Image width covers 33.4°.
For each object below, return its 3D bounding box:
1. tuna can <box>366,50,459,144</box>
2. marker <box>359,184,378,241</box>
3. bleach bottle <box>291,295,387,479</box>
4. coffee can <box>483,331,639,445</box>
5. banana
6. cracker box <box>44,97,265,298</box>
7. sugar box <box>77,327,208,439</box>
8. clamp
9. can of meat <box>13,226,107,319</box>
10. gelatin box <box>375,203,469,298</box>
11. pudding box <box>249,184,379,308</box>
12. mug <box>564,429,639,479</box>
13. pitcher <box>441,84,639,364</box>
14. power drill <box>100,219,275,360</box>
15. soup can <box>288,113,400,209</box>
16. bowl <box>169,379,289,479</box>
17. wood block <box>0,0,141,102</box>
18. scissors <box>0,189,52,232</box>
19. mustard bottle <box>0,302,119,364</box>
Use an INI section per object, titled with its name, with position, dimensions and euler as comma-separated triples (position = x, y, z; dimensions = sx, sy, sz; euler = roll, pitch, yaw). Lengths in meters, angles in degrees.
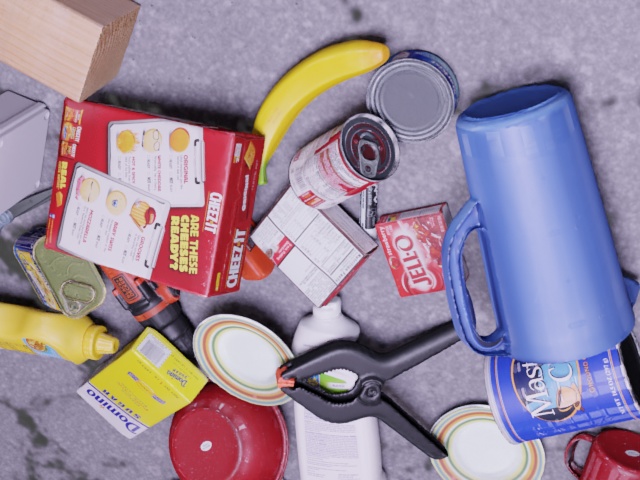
[tuna can]
position = 0.090, -0.138, 1.025
dimensions = 0.086, 0.033, 0.086
euler = 8, 119, 15
[marker]
position = 0.050, -0.055, 1.091
dimensions = 0.020, 0.020, 0.121
euler = 8, 119, 14
[bleach bottle]
position = 0.021, 0.178, 1.199
dimensions = 0.102, 0.068, 0.251
euler = 2, 114, 10
[coffee can]
position = 0.250, 0.143, 1.079
dimensions = 0.140, 0.102, 0.103
euler = -18, 110, 25
[banana]
position = -0.011, -0.140, 1.048
dimensions = 0.198, 0.037, 0.070
euler = -45, 74, 31
[cracker box]
position = -0.171, -0.047, 1.090
dimensions = 0.214, 0.072, 0.164
euler = 14, 100, 26
[sugar box]
position = -0.212, 0.172, 1.253
dimensions = 0.093, 0.048, 0.177
euler = 44, 138, -7
[clamp]
position = 0.057, 0.164, 1.144
dimensions = 0.210, 0.036, 0.164
euler = -1, 108, -6
[can of meat]
position = -0.298, 0.034, 1.213
dimensions = 0.084, 0.057, 0.102
euler = 6, 125, 57
[gelatin box]
position = 0.106, 0.012, 1.100
dimensions = 0.073, 0.030, 0.089
euler = -11, 112, 23
[pudding box]
position = -0.007, 0.001, 1.116
dimensions = 0.113, 0.039, 0.090
euler = 45, 121, 7
[mug]
position = 0.310, 0.249, 1.132
dimensions = 0.117, 0.093, 0.081
euler = 35, 125, 42
[pitcher]
position = 0.196, -0.012, 0.997
dimensions = 0.145, 0.149, 0.243
euler = -5, 112, 34
[power drill]
position = -0.144, 0.038, 1.183
dimensions = 0.188, 0.057, 0.184
euler = -25, 110, 27
[soup can]
position = 0.021, -0.075, 1.041
dimensions = 0.068, 0.068, 0.102
euler = 49, 146, -10
[bowl]
position = -0.119, 0.238, 1.241
dimensions = 0.162, 0.055, 0.162
euler = -1, 88, 25
[wood block]
position = -0.300, -0.235, 1.072
dimensions = 0.206, 0.090, 0.090
euler = 28, 122, 2
[scissors]
position = -0.369, -0.010, 1.257
dimensions = 0.202, 0.016, 0.096
euler = -6, 116, 21
[mustard bottle]
position = -0.327, 0.110, 1.263
dimensions = 0.192, 0.058, 0.096
euler = 8, 160, 17
